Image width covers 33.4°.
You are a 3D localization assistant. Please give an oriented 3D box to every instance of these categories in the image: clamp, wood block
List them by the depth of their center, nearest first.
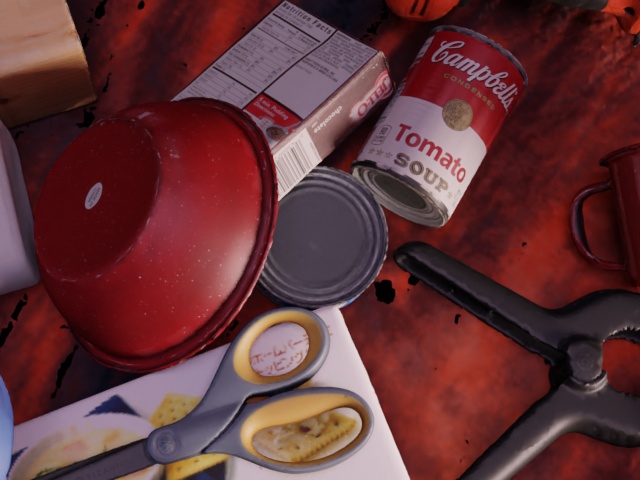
[{"bbox_3d":[-0.243,-0.101,0.606,0.206,0.091,0.090,-19,81,-9],"label":"wood block"},{"bbox_3d":[0.145,0.086,0.625,0.210,0.036,0.164,5,71,-7],"label":"clamp"}]

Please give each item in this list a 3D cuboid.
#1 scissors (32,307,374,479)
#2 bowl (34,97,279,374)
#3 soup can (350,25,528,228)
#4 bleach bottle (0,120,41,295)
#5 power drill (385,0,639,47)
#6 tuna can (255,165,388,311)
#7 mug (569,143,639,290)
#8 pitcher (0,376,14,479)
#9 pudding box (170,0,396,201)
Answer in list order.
[{"bbox_3d":[-0.073,0.086,0.551,0.201,0.016,0.096,-3,74,-5],"label":"scissors"},{"bbox_3d":[-0.102,-0.013,0.572,0.162,0.055,0.162,-15,63,32],"label":"bowl"},{"bbox_3d":[0.071,-0.067,0.639,0.068,0.068,0.102,31,77,2],"label":"soup can"},{"bbox_3d":[-0.290,0.008,0.594,0.250,0.068,0.102,-14,78,-5],"label":"bleach bottle"},{"bbox_3d":[0.132,-0.204,0.673,0.187,0.057,0.184,9,64,-4],"label":"power drill"},{"bbox_3d":[-0.004,0.001,0.635,0.086,0.034,0.086,1,78,-5],"label":"tuna can"},{"bbox_3d":[0.208,-0.014,0.635,0.117,0.093,0.081,-11,83,21],"label":"mug"},{"bbox_3d":[-0.207,0.132,0.487,0.144,0.149,0.243,-20,46,-38],"label":"pitcher"},{"bbox_3d":[-0.026,-0.082,0.630,0.113,0.039,0.090,-43,52,-14],"label":"pudding box"}]
